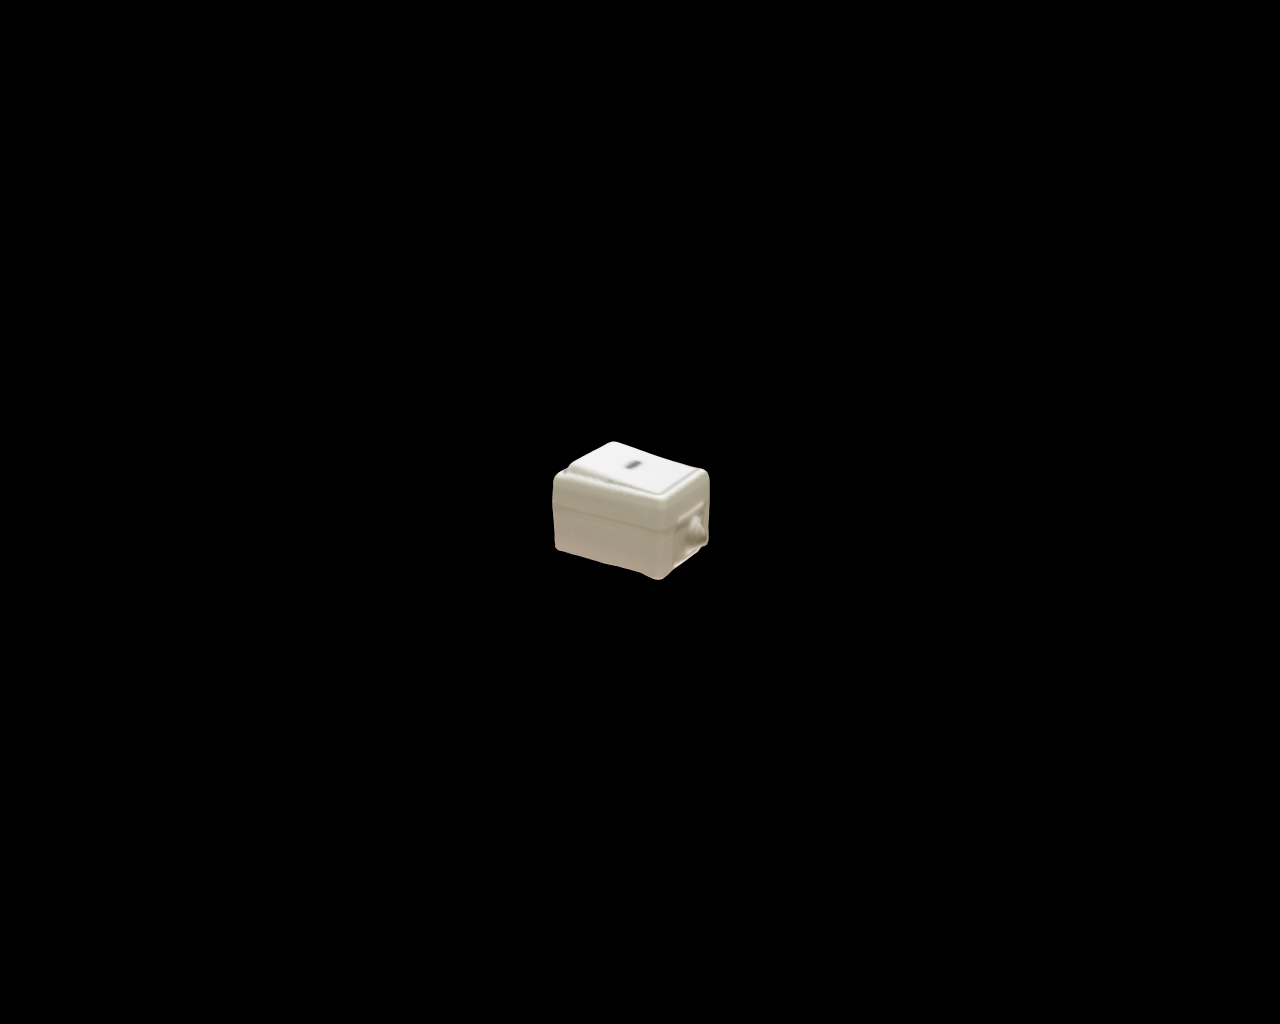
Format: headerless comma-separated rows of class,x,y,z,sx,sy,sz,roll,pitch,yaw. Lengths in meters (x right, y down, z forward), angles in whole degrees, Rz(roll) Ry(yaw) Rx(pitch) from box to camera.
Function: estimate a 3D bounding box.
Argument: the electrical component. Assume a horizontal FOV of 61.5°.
electrical component,0.001,-0.003,0.650,0.096,0.061,0.062,14,27,29
